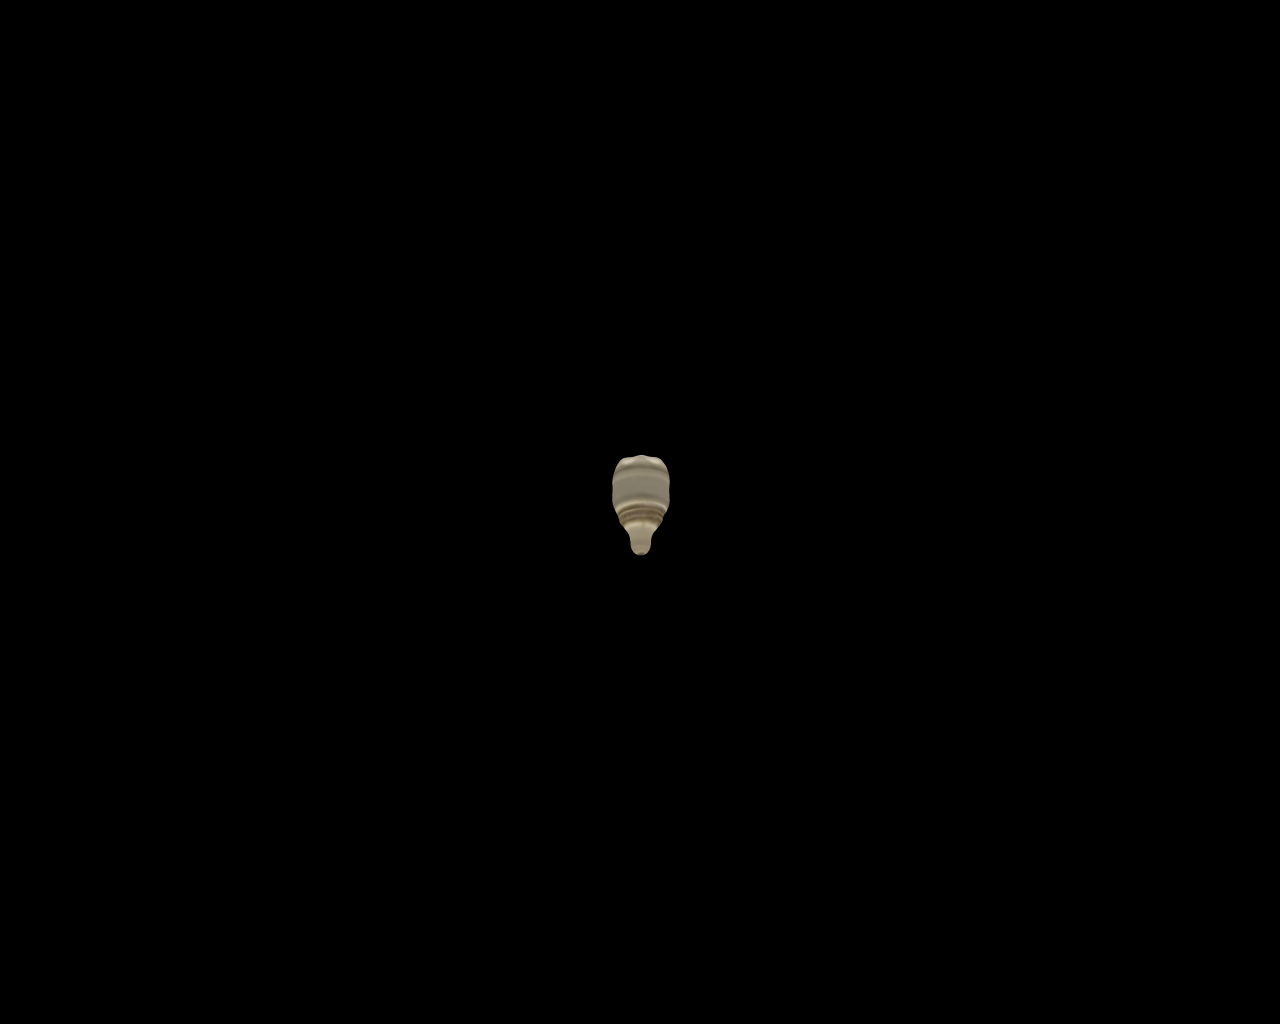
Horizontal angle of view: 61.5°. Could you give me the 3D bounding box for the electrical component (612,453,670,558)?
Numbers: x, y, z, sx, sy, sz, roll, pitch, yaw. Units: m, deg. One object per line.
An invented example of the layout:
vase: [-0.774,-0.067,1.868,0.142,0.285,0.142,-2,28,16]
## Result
electrical component: [0.001,-0.003,0.650,0.035,0.061,0.035,0,-23,0]
